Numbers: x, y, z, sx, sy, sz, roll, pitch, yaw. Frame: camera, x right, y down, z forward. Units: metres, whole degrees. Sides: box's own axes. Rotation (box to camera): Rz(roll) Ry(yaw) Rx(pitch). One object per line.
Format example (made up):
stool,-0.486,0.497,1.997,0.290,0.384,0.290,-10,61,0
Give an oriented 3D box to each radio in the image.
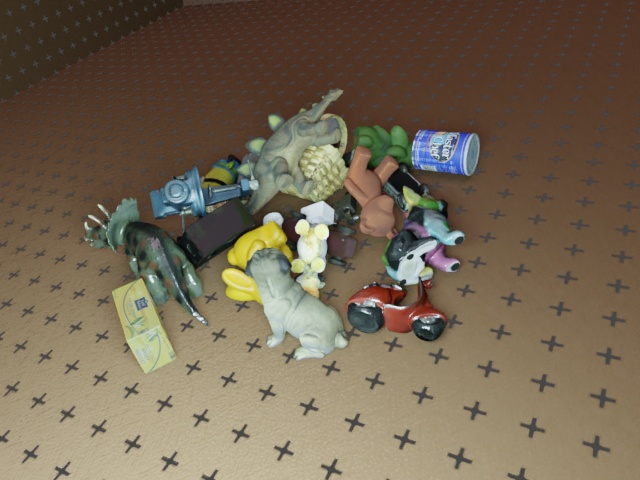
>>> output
radio,-0.229,-0.008,1.158,0.131,0.073,0.229,-36,1,-23

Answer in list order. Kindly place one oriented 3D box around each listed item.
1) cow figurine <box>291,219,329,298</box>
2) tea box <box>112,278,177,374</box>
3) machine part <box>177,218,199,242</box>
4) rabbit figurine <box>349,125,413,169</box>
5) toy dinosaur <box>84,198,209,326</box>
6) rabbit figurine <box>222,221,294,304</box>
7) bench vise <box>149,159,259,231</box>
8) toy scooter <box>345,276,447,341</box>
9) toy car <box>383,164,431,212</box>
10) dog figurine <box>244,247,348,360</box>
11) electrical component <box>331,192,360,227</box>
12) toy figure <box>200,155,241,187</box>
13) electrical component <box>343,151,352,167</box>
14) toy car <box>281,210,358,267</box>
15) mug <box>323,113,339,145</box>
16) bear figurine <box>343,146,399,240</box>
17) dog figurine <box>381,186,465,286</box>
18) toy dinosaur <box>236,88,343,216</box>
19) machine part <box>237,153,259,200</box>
cow figurine,-0.020,0.046,1.097,0.068,0.167,0.098,6,-2,5
tea box,-0.346,0.165,1.052,0.068,0.098,0.170,-25,36,-15
machine part,-0.304,-0.015,1.323,0.084,0.039,0.139,-2,40,24
rabbit figurine,0.175,-0.239,1.377,0.170,0.159,0.121,11,81,-6
toy dinosaur,-0.362,0.028,1.158,0.405,0.191,0.131,23,52,40
rabbit figurine,-0.119,0.065,1.101,0.162,0.121,0.173,-17,55,-16
bench vise,-0.258,-0.099,1.207,0.241,0.223,0.129,-12,76,-11
toy scooter,0.145,0.114,0.983,0.184,0.075,0.135,8,42,21
toy car,0.202,-0.123,1.290,0.073,0.056,0.202,-24,36,-5
dog figurine,-0.038,0.107,0.952,0.173,0.190,0.121,4,40,19
electrical component,0.066,-0.072,1.279,0.078,0.045,0.102,-33,28,21
toy figure,-0.270,-0.165,1.473,0.089,0.082,0.180,6,38,27
electrical component,0.085,-0.226,1.486,0.063,0.021,0.094,-26,38,-17
toy car,-0.002,-0.004,1.177,0.202,0.053,0.089,16,88,32
mug,0.007,-0.309,1.557,0.081,0.109,0.107,8,55,22
bear figurine,0.125,-0.099,1.197,0.120,0.132,0.196,15,33,-27
dog figurine,0.195,-0.020,1.109,0.192,0.108,0.219,-16,38,-7
toy dinosaur,-0.099,-0.176,1.277,0.199,0.105,0.471,35,89,43
machine part,-0.183,-0.165,1.447,0.079,0.079,0.243,-10,37,5
